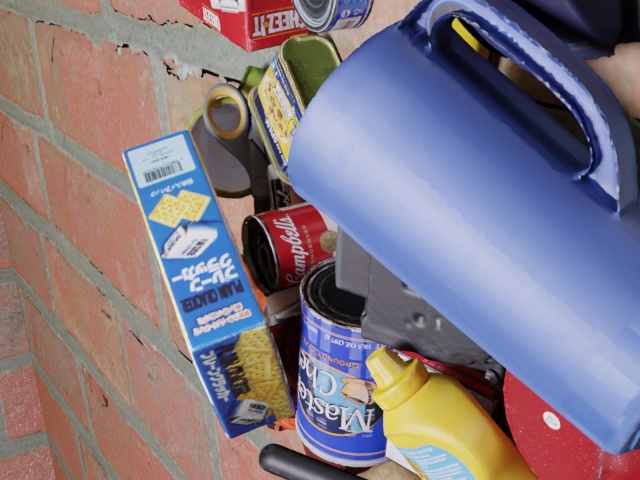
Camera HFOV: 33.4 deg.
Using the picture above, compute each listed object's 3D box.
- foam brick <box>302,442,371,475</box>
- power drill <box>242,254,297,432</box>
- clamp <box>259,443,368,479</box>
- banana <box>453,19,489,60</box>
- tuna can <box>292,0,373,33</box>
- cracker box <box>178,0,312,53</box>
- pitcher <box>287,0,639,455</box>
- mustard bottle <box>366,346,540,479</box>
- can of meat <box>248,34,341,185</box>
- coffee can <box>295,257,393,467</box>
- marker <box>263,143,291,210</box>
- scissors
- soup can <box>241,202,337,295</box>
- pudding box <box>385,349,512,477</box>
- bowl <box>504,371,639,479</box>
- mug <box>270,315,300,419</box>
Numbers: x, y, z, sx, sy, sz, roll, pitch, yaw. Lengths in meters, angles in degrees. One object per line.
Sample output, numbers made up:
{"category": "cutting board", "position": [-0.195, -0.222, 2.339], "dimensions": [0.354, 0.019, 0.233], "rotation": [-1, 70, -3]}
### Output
{"category": "foam brick", "position": [0.024, 0.191, 0.996], "dimensions": [0.051, 0.052, 0.078], "rotation": [66, 153, 19]}
{"category": "power drill", "position": [-0.054, 0.106, 1.111], "dimensions": [0.185, 0.057, 0.187], "rotation": [-4, 102, 63]}
{"category": "clamp", "position": [0.053, 0.216, 0.874], "dimensions": [0.210, 0.164, 0.036], "rotation": [-4, 60, 59]}
{"category": "banana", "position": [0.075, -0.112, 0.709], "dimensions": [0.069, 0.037, 0.198], "rotation": [27, 143, -1]}
{"category": "tuna can", "position": [0.006, -0.206, 0.832], "dimensions": [0.086, 0.033, 0.086], "rotation": [43, 140, 50]}
{"category": "cracker box", "position": [-0.069, -0.288, 0.904], "dimensions": [0.164, 0.072, 0.214], "rotation": [43, 141, 51]}
{"category": "pitcher", "position": [0.108, -0.012, 0.570], "dimensions": [0.243, 0.145, 0.149], "rotation": [44, 180, 25]}
{"category": "mustard bottle", "position": [0.098, 0.149, 0.718], "dimensions": [0.191, 0.058, 0.096], "rotation": [50, 158, -5]}
{"category": "can of meat", "position": [-0.012, -0.110, 0.899], "dimensions": [0.102, 0.057, 0.084], "rotation": [68, 153, 16]}
{"category": "coffee can", "position": [0.033, 0.097, 0.861], "dimensions": [0.103, 0.102, 0.140], "rotation": [46, 143, 47]}
{"category": "marker", "position": [-0.034, -0.034, 0.933], "dimensions": [0.020, 0.020, 0.121], "rotation": [158, 106, -66]}
{"category": "scissors", "position": [-0.070, -0.057, 0.953], "dimensions": [0.016, 0.096, 0.202], "rotation": [107, 175, -80]}
{"category": "soup can", "position": [-0.006, 0.001, 0.890], "dimensions": [0.069, 0.102, 0.068], "rotation": [43, 141, 50]}
{"category": "pudding box", "position": [0.096, 0.133, 0.793], "dimensions": [0.090, 0.039, 0.113], "rotation": [26, 128, 32]}
{"category": "bowl", "position": [0.161, 0.104, 0.649], "dimensions": [0.162, 0.055, 0.162], "rotation": [42, 139, 50]}
{"category": "mug", "position": [-0.018, 0.120, 0.978], "dimensions": [0.093, 0.117, 0.082], "rotation": [46, 149, -5]}
